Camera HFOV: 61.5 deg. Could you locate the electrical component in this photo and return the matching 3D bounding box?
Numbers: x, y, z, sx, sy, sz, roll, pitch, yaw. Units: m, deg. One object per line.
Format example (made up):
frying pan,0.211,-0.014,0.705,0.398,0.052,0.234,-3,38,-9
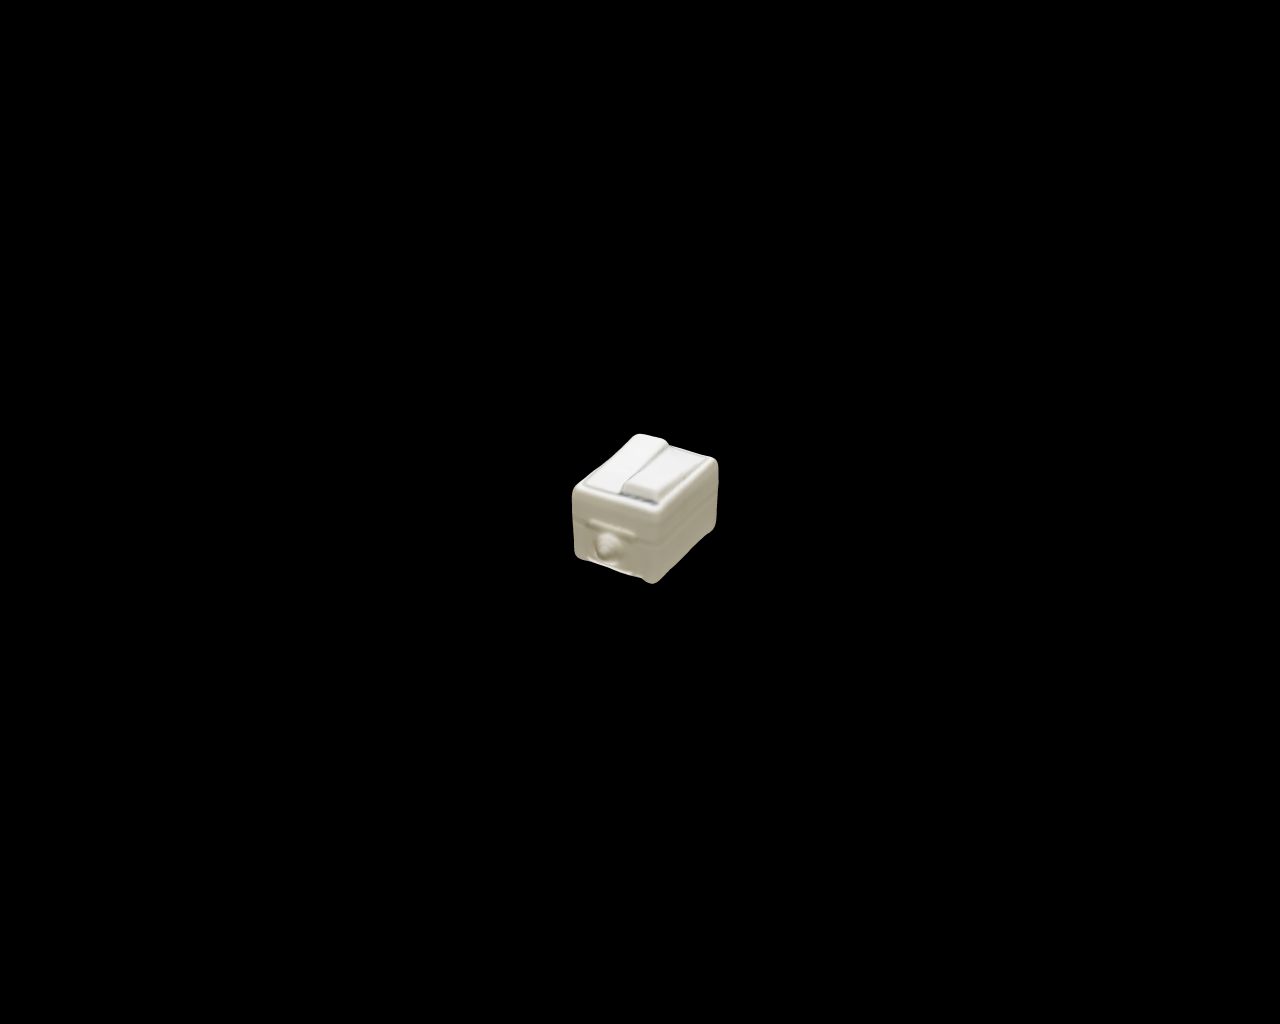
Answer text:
electrical component,0.001,-0.003,0.650,0.062,0.061,0.096,18,36,27
